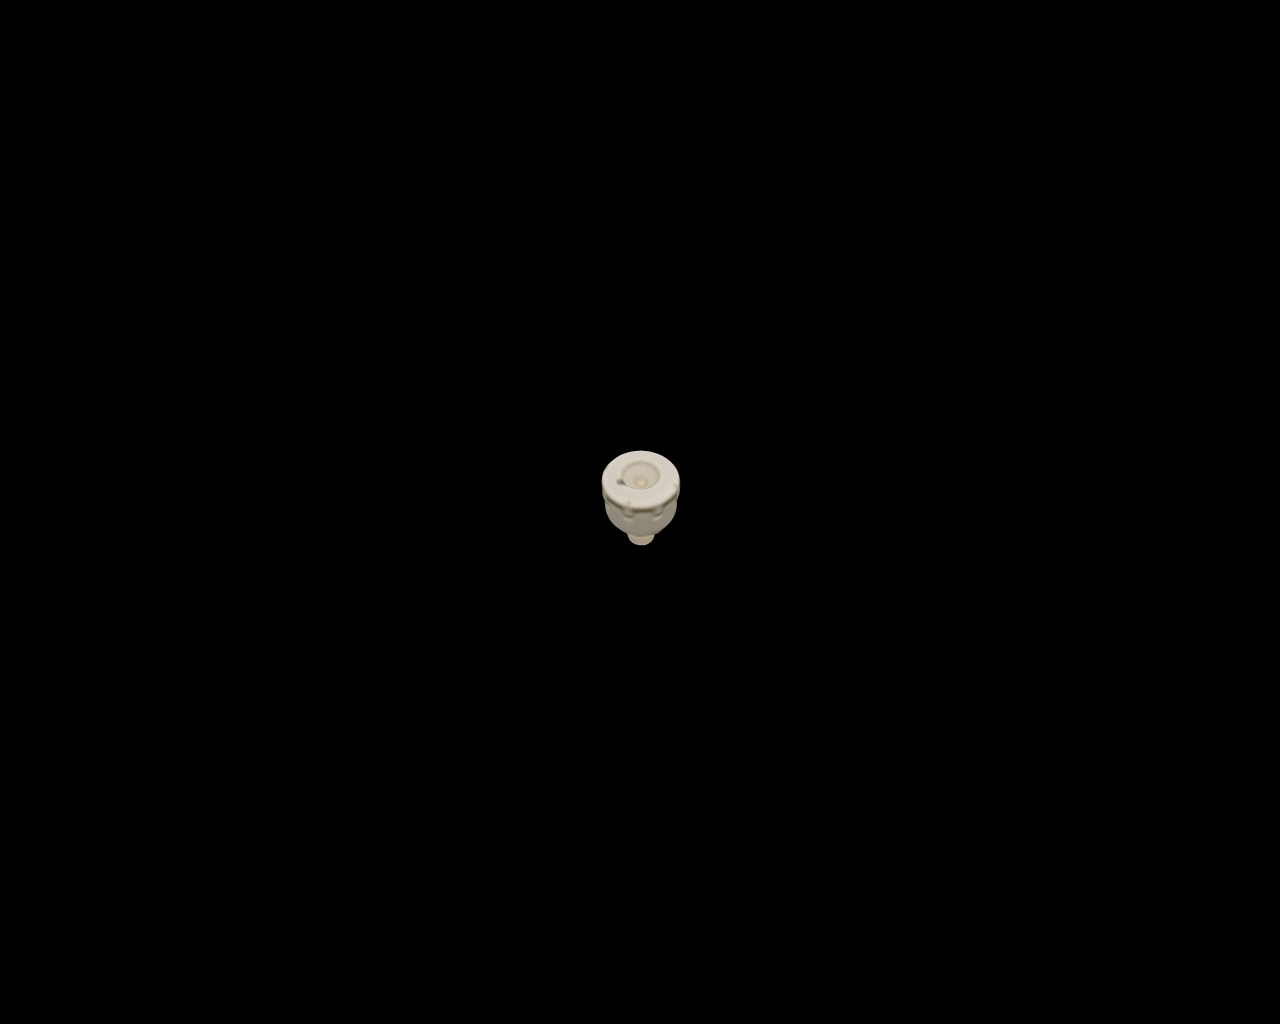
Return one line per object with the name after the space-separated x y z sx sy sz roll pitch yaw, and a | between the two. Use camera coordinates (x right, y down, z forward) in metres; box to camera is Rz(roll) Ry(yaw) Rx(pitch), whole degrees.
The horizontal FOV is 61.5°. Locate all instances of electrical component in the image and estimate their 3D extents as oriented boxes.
0.001 -0.003 0.650 0.048 0.048 0.062 0 -40 0 | electrical component
